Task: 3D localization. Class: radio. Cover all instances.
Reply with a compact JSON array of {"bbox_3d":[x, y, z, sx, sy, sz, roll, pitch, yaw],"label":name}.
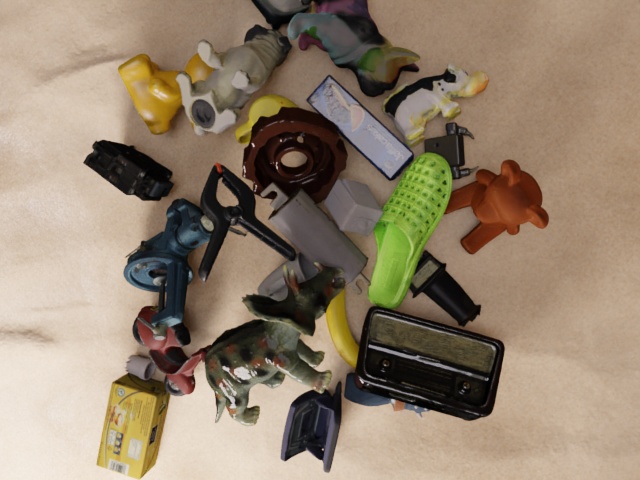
[{"bbox_3d":[0.174,0.204,0.884,0.230,0.073,0.131,14,66,7],"label":"radio"}]

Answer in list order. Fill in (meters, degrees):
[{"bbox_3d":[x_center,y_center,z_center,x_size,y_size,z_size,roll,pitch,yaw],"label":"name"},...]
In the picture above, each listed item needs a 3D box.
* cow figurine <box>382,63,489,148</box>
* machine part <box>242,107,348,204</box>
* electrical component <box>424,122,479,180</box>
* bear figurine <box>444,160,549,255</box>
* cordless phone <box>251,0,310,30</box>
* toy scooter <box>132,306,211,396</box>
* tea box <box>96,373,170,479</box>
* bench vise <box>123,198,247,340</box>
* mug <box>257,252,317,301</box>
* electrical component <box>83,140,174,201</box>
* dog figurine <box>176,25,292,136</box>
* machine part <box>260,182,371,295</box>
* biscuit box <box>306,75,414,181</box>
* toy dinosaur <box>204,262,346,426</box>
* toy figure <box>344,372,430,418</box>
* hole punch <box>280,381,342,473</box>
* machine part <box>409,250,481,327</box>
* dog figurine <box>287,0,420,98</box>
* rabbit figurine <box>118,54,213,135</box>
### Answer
[{"bbox_3d":[0.191,-0.240,0.894,0.167,0.068,0.098,-35,78,9],"label":"cow figurine"},{"bbox_3d":[-0.044,-0.137,0.899,0.179,0.056,0.179,-4,134,-4],"label":"machine part"},{"bbox_3d":[0.220,-0.144,0.904,0.078,0.045,0.102,-10,88,39],"label":"electrical component"},{"bbox_3d":[0.263,-0.047,0.822,0.132,0.196,0.120,-31,90,12],"label":"bear figurine"},{"bbox_3d":[-0.049,-0.467,0.920,0.184,0.088,0.146,-38,85,6],"label":"cordless phone"},{"bbox_3d":[-0.261,0.192,0.982,0.135,0.075,0.184,-28,90,36],"label":"toy scooter"},{"bbox_3d":[-0.354,0.351,1.024,0.098,0.068,0.169,15,95,9],"label":"tea box"},{"bbox_3d":[-0.256,0.054,0.942,0.224,0.128,0.241,-19,53,18],"label":"bench vise"},{"bbox_3d":[-0.059,0.082,0.939,0.107,0.109,0.081,-33,85,22],"label":"mug"},{"bbox_3d":[-0.336,-0.123,0.974,0.134,0.115,0.058,34,102,7],"label":"electrical component"},{"bbox_3d":[-0.137,-0.271,0.921,0.121,0.190,0.172,48,127,-4],"label":"dog figurine"},{"bbox_3d":[-0.002,-0.003,0.900,0.079,0.079,0.243,-41,101,10],"label":"machine part"},{"bbox_3d":[0.071,-0.189,0.920,0.203,0.059,0.063,44,100,6],"label":"biscuit box"},{"bbox_3d":[-0.115,0.194,0.894,0.405,0.131,0.192,-37,106,25],"label":"toy dinosaur"},{"bbox_3d":[0.120,0.264,0.935,0.155,0.064,0.058,9,56,6],"label":"toy figure"},{"bbox_3d":[-0.012,0.322,0.932,0.092,0.116,0.142,9,97,5],"label":"hole punch"},{"bbox_3d":[0.211,0.089,0.920,0.139,0.039,0.084,41,91,8],"label":"machine part"},{"bbox_3d":[0.071,-0.346,0.891,0.219,0.108,0.191,22,94,6],"label":"dog figurine"},{"bbox_3d":[-0.245,-0.270,0.954,0.173,0.122,0.162,-28,90,-8],"label":"rabbit figurine"}]
